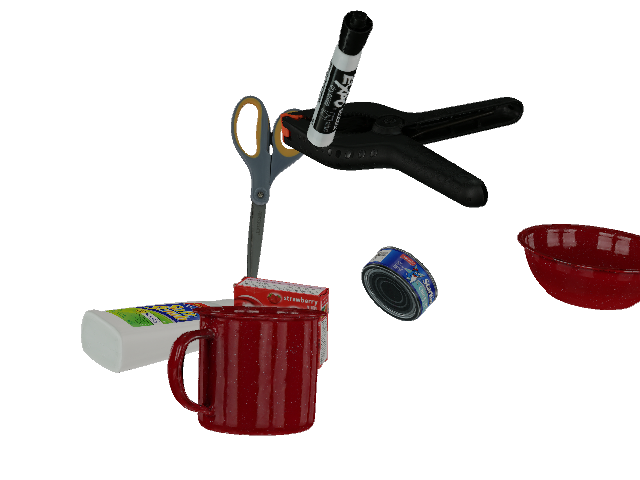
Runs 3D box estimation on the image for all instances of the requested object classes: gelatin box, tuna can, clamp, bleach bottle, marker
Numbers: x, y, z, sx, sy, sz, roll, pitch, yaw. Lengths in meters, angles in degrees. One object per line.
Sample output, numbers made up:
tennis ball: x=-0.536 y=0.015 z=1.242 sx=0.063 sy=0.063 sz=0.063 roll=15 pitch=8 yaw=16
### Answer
gelatin box: x=-0.038 y=0.077 z=1.000 sx=0.089 sy=0.073 sz=0.030 roll=7 pitch=17 yaw=18
tuna can: x=0.088 y=0.050 z=1.214 sx=0.033 sy=0.086 sz=0.086 roll=-44 pitch=25 yaw=-29
clamp: x=0.069 y=-0.092 z=0.928 sx=0.210 sy=0.036 sz=0.164 roll=12 pitch=36 yaw=24
bleach bottle: x=-0.196 y=0.119 z=1.474 sx=0.250 sy=0.068 sz=0.103 roll=-9 pitch=24 yaw=-42
marker: x=0.012 y=-0.105 z=0.702 sx=0.020 sy=0.020 sz=0.121 roll=0 pitch=-33 yaw=-14

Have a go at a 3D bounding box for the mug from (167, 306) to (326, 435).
mug: x=-0.052 y=0.088 z=0.730 sx=0.117 sy=0.081 sz=0.093 roll=2 pitch=-1 yaw=-42

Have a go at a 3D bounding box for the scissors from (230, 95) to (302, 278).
scissors: x=-0.046 y=-0.057 z=1.128 sx=0.096 sy=0.202 sz=0.016 roll=-9 pitch=-8 yaw=-11

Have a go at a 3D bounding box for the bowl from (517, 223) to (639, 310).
bowl: x=0.280 y=0.030 z=1.095 sx=0.162 sy=0.055 sz=0.162 roll=4 pitch=17 yaw=-1
